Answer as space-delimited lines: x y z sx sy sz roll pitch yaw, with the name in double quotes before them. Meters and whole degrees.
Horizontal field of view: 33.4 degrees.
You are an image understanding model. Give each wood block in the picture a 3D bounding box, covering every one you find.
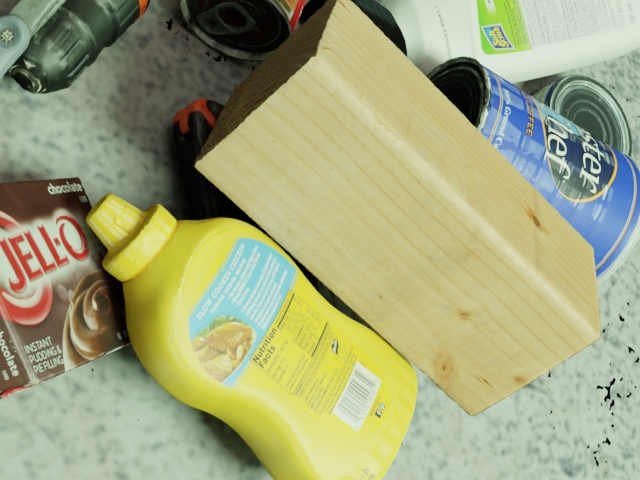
"wood block" 0.047 -0.017 0.564 0.206 0.090 0.090 43 30 -16

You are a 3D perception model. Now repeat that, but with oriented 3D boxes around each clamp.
"clamp" -0.004 0.001 0.621 0.164 0.036 0.210 -41 102 -36

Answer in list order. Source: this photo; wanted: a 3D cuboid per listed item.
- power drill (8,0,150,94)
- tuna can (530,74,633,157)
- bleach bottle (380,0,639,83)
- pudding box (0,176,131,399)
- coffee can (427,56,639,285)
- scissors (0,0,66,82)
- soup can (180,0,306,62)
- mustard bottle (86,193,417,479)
"power drill" -0.162 -0.189 0.566 0.187 0.057 0.184 42 53 -19
"tuna can" 0.185 -0.075 0.773 0.086 0.034 0.086 11 70 -31
"bleach bottle" 0.124 -0.159 0.742 0.250 0.068 0.102 -16 84 -34
"pudding box" -0.134 0.019 0.495 0.090 0.039 0.113 67 15 1
"coffee can" 0.121 -0.038 0.674 0.140 0.103 0.102 26 62 -26
"scissors" -0.171 -0.100 0.511 0.096 0.016 0.202 26 85 -11
"soup can" -0.034 -0.167 0.635 0.068 0.069 0.102 32 60 -22
"mustard bottle" -0.039 0.046 0.532 0.191 0.058 0.096 43 52 -17
